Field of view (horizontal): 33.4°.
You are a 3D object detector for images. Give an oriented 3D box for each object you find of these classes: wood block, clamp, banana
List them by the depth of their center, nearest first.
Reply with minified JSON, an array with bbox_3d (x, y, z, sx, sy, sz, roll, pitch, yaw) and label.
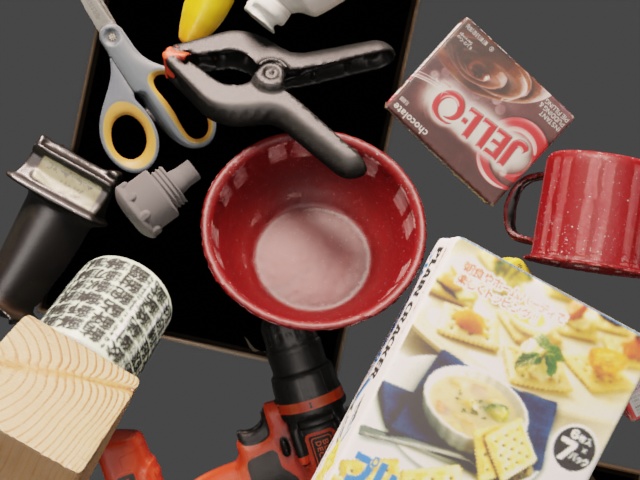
[{"bbox_3d":[-0.211,0.161,0.735,0.091,0.090,0.206,30,129,-1],"label":"wood block"},{"bbox_3d":[-0.028,-0.120,0.790,0.171,0.039,0.120,22,56,5],"label":"clamp"},{"bbox_3d":[-0.082,-0.245,0.798,0.070,0.037,0.198,-6,91,19],"label":"banana"}]

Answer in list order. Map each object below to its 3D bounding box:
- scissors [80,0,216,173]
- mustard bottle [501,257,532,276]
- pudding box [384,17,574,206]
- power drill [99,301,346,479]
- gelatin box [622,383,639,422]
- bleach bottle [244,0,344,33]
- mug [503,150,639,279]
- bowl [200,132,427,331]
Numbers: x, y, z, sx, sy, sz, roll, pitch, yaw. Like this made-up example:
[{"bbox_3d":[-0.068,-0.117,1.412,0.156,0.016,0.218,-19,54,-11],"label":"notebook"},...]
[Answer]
[{"bbox_3d":[-0.165,-0.134,0.810,0.202,0.016,0.096,44,88,-2],"label":"scissors"},{"bbox_3d":[0.150,0.116,0.800,0.096,0.058,0.191,-28,92,-4],"label":"mustard bottle"},{"bbox_3d":[0.118,-0.095,0.800,0.113,0.039,0.090,42,93,-1],"label":"pudding box"},{"bbox_3d":[-0.067,0.153,0.802,0.187,0.057,0.184,-18,92,1],"label":"power drill"},{"bbox_3d":[0.254,0.098,0.791,0.089,0.073,0.030,-27,93,1],"label":"gelatin box"},{"bbox_3d":[0.026,-0.264,0.779,0.102,0.068,0.251,38,93,-3],"label":"bleach bottle"},{"bbox_3d":[0.191,-0.020,0.786,0.117,0.093,0.081,8,87,36],"label":"mug"},{"bbox_3d":[-0.005,0.001,0.779,0.162,0.055,0.162,1,63,-1],"label":"bowl"}]
